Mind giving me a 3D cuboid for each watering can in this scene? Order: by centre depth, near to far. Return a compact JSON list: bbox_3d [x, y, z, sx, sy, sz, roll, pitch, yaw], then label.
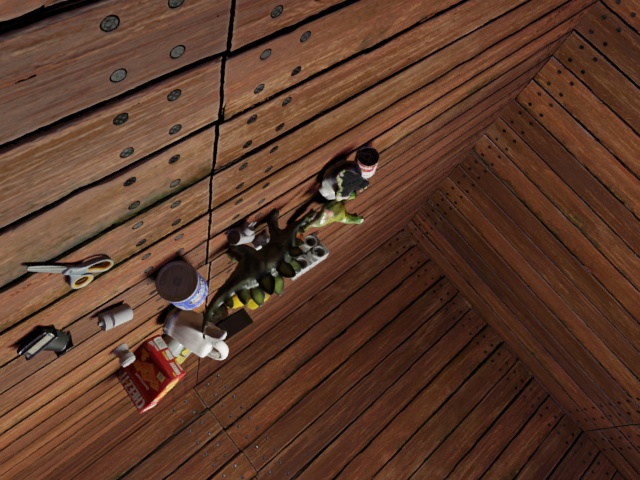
[{"bbox_3d":[-0.370,0.276,1.564,0.106,0.225,0.341,-55,177,-28],"label":"watering can"}]

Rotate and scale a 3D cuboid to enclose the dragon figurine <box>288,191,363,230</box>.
[{"bbox_3d":[0.005,-0.087,1.726,0.243,0.122,0.410,-15,-176,-10],"label":"dragon figurine"}]

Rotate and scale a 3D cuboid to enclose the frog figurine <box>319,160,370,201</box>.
[{"bbox_3d":[0.052,-0.182,1.550,0.138,0.121,0.160,-46,-154,-11],"label":"frog figurine"}]
